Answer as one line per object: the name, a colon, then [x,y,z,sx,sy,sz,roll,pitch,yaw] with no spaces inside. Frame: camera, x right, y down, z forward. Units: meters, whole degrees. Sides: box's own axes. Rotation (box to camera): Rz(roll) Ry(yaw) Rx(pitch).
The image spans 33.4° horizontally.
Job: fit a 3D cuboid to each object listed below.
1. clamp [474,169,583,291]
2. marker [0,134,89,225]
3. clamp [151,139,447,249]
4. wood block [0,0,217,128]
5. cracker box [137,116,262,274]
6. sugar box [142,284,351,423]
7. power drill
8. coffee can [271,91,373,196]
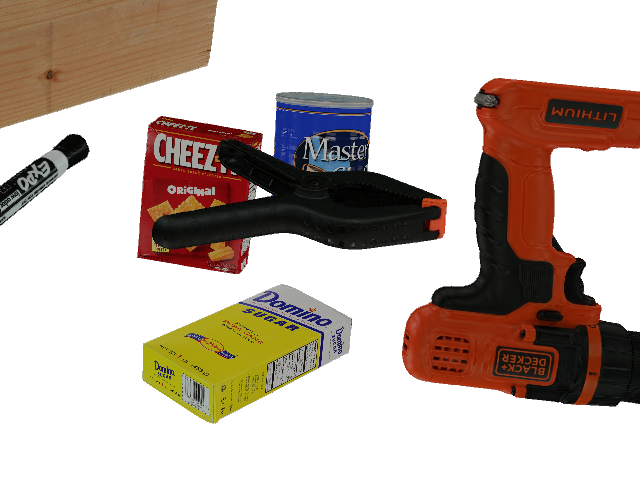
clamp: [0.165,-0.007,0.916,0.120,0.171,0.039,-27,11,-40]
marker: [-0.179,-0.036,0.656,0.020,0.020,0.121,0,29,23]
clamp: [-0.009,-0.034,0.820,0.210,0.036,0.164,4,30,6]
wood block: [-0.191,-0.171,0.845,0.205,0.091,0.090,-24,54,-36]
cracker box: [-0.184,-0.066,1.615,0.164,0.214,0.072,10,20,6]
sugar box: [-0.063,0.096,0.959,0.093,0.048,0.175,25,35,35]
power drill: [0.149,0.004,0.620,0.184,0.188,0.057,6,8,-4]
coffee can: [0.000,-0.083,1.133,0.103,0.140,0.103,4,12,-1]
